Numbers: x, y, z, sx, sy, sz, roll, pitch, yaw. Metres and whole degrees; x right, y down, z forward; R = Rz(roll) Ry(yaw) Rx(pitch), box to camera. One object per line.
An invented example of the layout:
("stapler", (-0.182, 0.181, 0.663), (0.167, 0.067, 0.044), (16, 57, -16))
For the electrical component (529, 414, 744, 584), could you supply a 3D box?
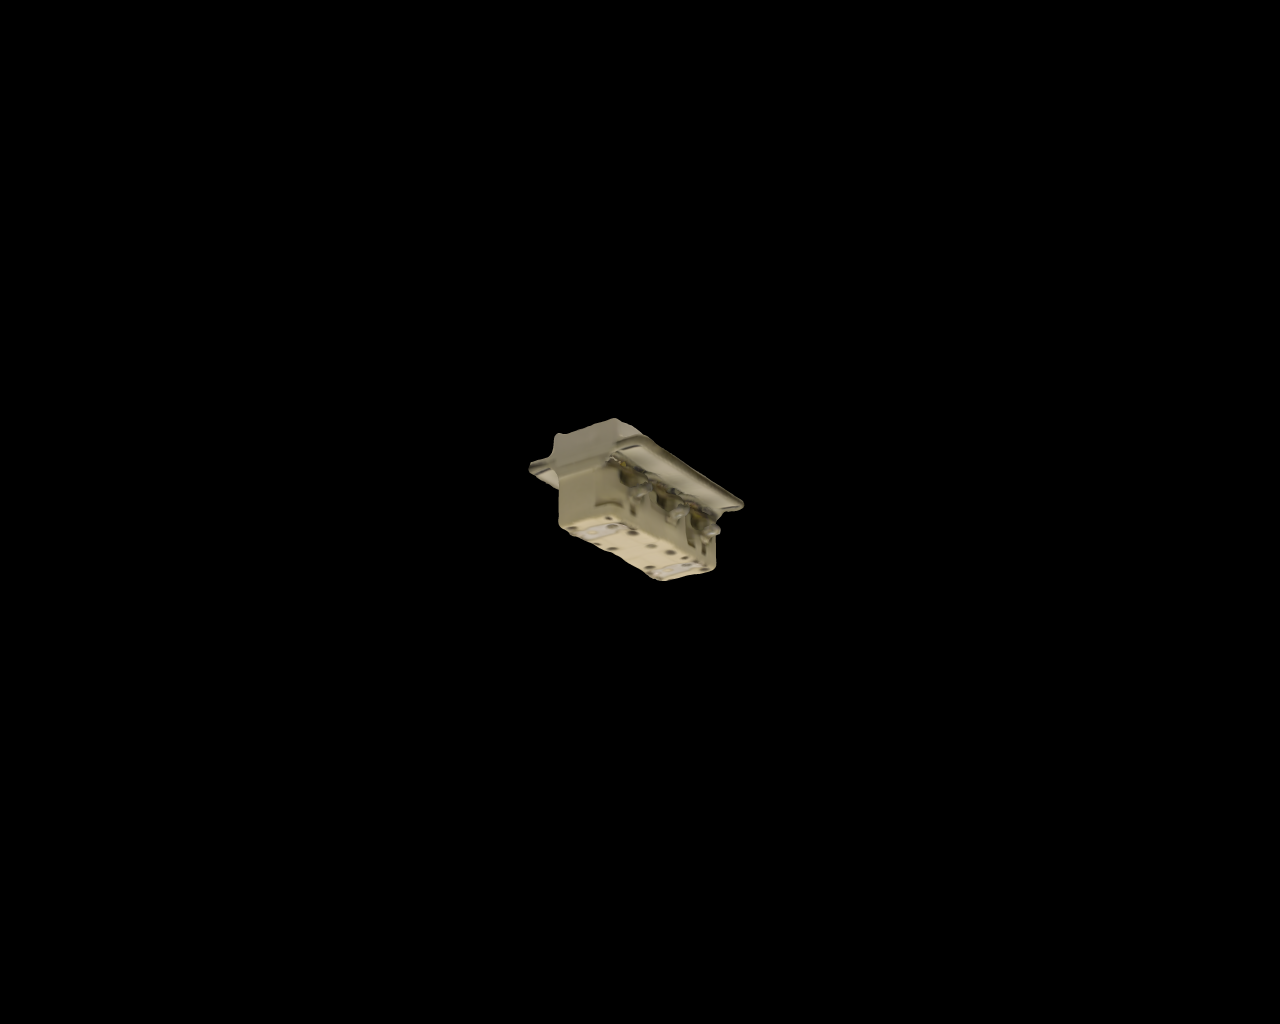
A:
("electrical component", (0.001, -0.003, 0.650), (0.078, 0.063, 0.121), (-13, -26, 29))
